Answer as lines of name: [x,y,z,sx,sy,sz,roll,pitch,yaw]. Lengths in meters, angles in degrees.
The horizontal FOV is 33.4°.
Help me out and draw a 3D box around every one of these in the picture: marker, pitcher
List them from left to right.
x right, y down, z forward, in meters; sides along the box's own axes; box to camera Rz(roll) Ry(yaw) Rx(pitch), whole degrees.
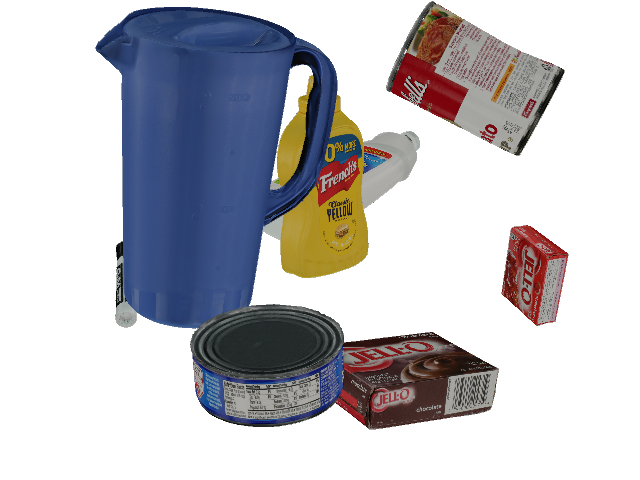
marker: [-0.185,0.038,1.014,0.020,0.020,0.121,0,34,-11]
pitcher: [-0.087,-0.057,0.855,0.149,0.243,0.144,18,27,22]

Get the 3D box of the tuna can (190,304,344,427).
tuna can: [-0.029,0.069,0.599,0.086,0.034,0.086,-2,22,1]

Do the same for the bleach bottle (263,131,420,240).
bleach bottle: [0.033,-0.080,1.353,0.103,0.068,0.250,25,43,34]

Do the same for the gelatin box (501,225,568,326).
gelatin box: [0.236,0.038,1.184,0.030,0.089,0.073,-9,30,-22]

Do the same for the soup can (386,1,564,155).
soup can: [0.105,-0.110,0.727,0.102,0.068,0.068,28,3,6]

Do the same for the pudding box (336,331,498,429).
pudding box: [0.062,0.103,0.805,0.113,0.039,0.090,-2,15,-29]

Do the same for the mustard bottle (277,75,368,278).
mustard bottle: [0.002,-0.065,1.041,0.096,0.192,0.058,-17,23,-37]
